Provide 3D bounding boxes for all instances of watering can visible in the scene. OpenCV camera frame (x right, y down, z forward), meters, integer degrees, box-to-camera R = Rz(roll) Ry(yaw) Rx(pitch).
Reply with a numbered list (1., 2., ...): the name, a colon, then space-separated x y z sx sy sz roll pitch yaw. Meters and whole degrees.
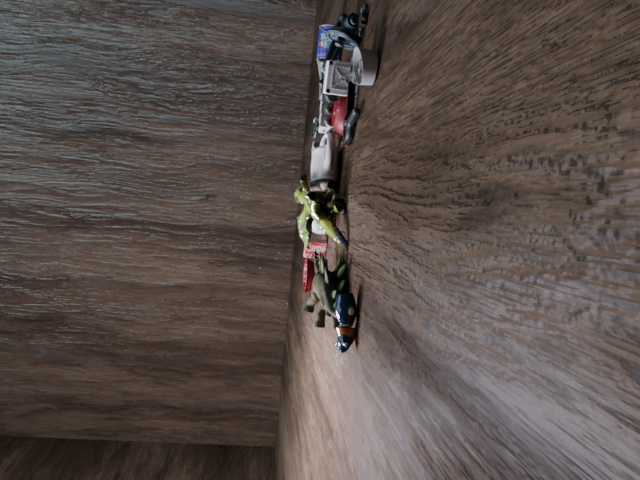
1. watering can: 0.013 -0.278 1.979 0.345 0.104 0.226 136 138 -77

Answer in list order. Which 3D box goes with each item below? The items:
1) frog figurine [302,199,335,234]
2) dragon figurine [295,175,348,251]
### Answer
1. frog figurine: 0.006 -0.095 1.891 0.138 0.124 0.157 61 158 6
2. dragon figurine: -0.011 -0.067 1.770 0.237 0.122 0.419 113 148 -47
